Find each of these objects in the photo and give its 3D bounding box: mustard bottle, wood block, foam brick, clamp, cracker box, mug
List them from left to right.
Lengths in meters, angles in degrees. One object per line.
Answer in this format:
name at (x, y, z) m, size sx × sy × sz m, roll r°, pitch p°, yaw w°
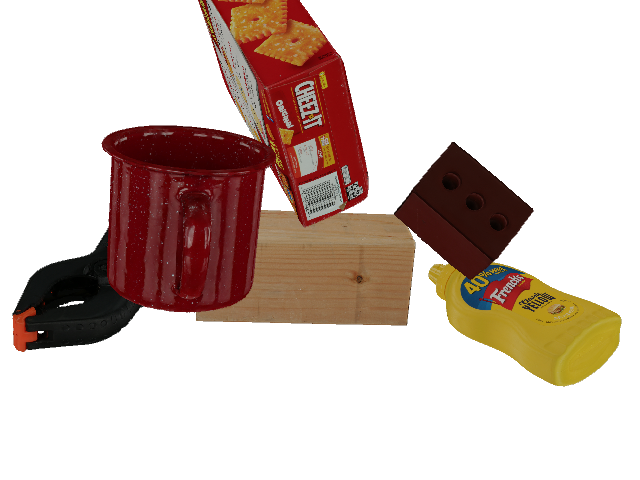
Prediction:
clamp at (-0.160, 0.026, 0.786) m, size 0.171 × 0.039 × 0.120 m, roll -21°, pitch 38°, yaw -39°
mug at (-0.071, -0.008, 0.572) m, size 0.093 × 0.081 × 0.117 m, roll 1°, pitch 20°, yaw -15°
cracker box at (-0.037, -0.143, 0.910) m, size 0.072 × 0.214 × 0.164 m, roll -23°, pitch -41°, yaw -7°
wood block at (-0.019, 0.026, 1.055) m, size 0.206 × 0.091 × 0.090 m, roll 2°, pitch 20°, yaw -6°
foam brick at (0.102, -0.020, 0.767) m, size 0.078 × 0.053 × 0.051 m, roll 40°, pitch -22°, yaw 2°
mustard bottle at (0.176, 0.065, 0.997) m, size 0.096 × 0.058 × 0.192 m, roll -27°, pitch 37°, yaw -33°
